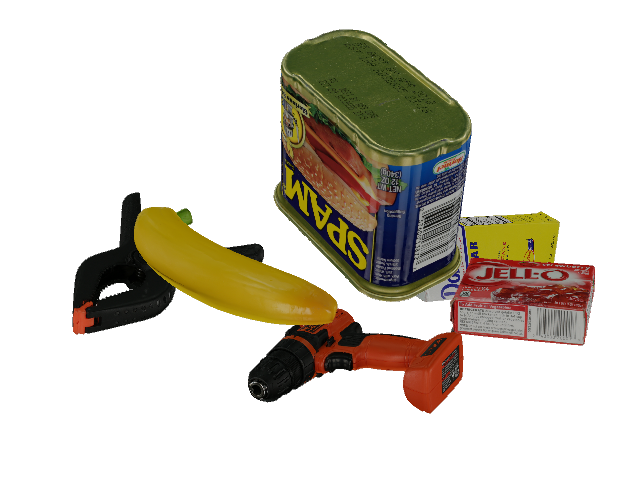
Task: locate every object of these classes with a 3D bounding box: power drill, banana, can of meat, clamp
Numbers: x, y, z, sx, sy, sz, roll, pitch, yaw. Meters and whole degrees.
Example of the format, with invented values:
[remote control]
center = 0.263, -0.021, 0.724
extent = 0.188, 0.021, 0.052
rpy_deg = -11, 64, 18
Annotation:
[power drill]
center = 0.040, 0.127, 1.098
extent = 0.188, 0.057, 0.184
rpy_deg = 8, 23, 28
[banana]
center = -0.070, 0.011, 0.686
extent = 0.069, 0.037, 0.198
rpy_deg = -16, 29, -31
[can of meat]
center = 0.022, -0.037, 0.492
extent = 0.057, 0.084, 0.102
rpy_deg = -24, 49, -25
[clamp]
center = -0.177, 0.023, 1.032
extent = 0.165, 0.036, 0.209
rpy_deg = 26, 37, 23

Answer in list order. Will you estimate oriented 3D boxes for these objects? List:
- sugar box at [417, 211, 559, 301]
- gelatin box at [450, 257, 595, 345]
[sugar box]
center = 0.195, 0.019, 1.269
extent = 0.176, 0.093, 0.048
rpy_deg = -5, 20, -24
[gelatin box]
center = 0.139, 0.039, 0.729
extent = 0.089, 0.030, 0.073
rpy_deg = 4, 23, 18
